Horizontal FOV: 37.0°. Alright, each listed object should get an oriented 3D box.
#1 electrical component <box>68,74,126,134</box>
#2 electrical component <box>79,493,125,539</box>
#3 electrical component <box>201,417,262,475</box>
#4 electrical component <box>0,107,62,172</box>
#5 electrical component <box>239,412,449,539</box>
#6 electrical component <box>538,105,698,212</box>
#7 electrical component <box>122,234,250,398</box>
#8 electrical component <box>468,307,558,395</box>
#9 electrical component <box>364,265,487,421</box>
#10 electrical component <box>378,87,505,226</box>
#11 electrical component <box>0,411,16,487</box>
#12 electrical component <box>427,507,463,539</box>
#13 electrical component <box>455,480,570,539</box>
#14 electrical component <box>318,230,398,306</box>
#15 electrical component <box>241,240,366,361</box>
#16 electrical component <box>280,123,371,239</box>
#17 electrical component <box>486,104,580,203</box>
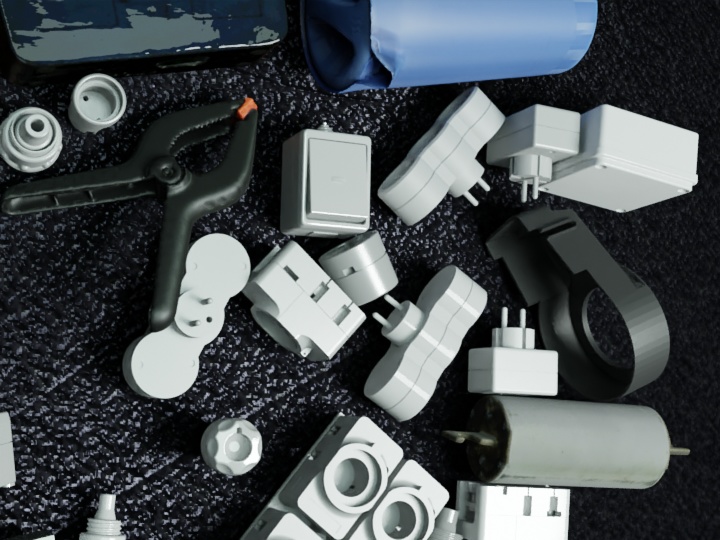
[{"bbox_3d":[-0.205,-0.126,0.831,0.040,0.046,0.040,3,83,-23],"label":"electrical component"},{"bbox_3d":[-0.193,0.199,0.806,0.035,0.035,0.061,9,78,-22],"label":"electrical component"},{"bbox_3d":[-0.103,0.136,0.836,0.043,0.062,0.043,3,83,-23],"label":"electrical component"},{"bbox_3d":[-0.244,-0.101,0.802,0.048,0.062,0.048,3,83,-23],"label":"electrical component"},{"bbox_3d":[-0.025,0.220,0.862,0.105,0.060,0.186,44,70,-13],"label":"electrical component"},{"bbox_3d":[0.233,-0.100,0.983,0.109,0.109,0.056,13,77,-22],"label":"electrical component"},{"bbox_3d":[-0.130,0.034,0.830,0.052,0.074,0.138,32,73,-17],"label":"electrical component"},{"bbox_3d":[0.136,0.072,0.955,0.066,0.047,0.076,6,82,-23],"label":"electrical component"},{"bbox_3d":[0.044,0.051,0.915,0.074,0.052,0.138,39,71,-15],"label":"electrical component"},{"bbox_3d":[0.084,-0.089,0.948,0.074,0.052,0.138,44,69,-13],"label":"electrical component"},{"bbox_3d":[-0.284,0.126,0.747,0.062,0.096,0.061,-7,86,5],"label":"electrical component"},{"bbox_3d":[0.068,0.232,0.910,0.043,0.043,0.062,22,75,-20],"label":"electrical component"},{"bbox_3d":[0.132,0.215,0.935,0.089,0.050,0.055,7,83,-23],"label":"electrical component"},{"bbox_3d":[0.000,0.000,0.902,0.055,0.055,0.047,-30,100,-23],"label":"electrical component"},{"bbox_3d":[-0.050,0.029,0.878,0.089,0.050,0.055,47,69,-12],"label":"electrical component"},{"bbox_3d":[-0.027,-0.077,0.894,0.062,0.061,0.096,4,82,-23],"label":"electrical component"},{"bbox_3d":[0.153,-0.099,0.962,0.047,0.083,0.075,7,81,-23],"label":"electrical component"}]
